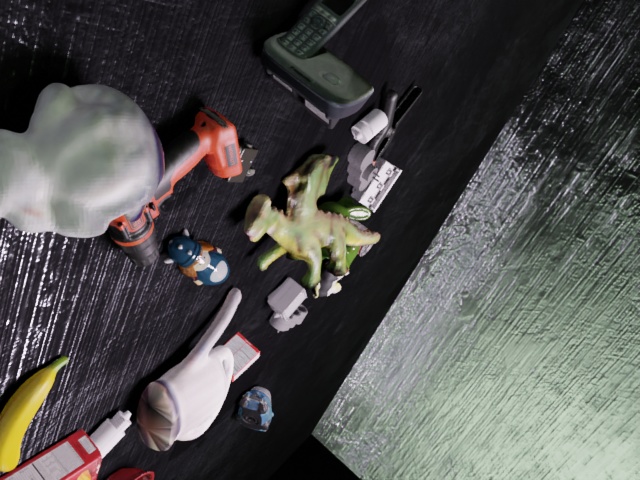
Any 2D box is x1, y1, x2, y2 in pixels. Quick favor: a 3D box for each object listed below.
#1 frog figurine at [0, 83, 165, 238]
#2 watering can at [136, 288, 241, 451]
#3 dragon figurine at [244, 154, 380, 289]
[{"bbox_3d":[-0.226,-0.069,0.450,0.160,0.123,0.136,-12,102,-50],"label":"frog figurine"},{"bbox_3d":[-0.251,0.271,1.022,0.227,0.105,0.342,-24,131,-55],"label":"watering can"},{"bbox_3d":[0.003,-0.051,1.009,0.414,0.123,0.238,-21,129,-44],"label":"dragon figurine"}]
